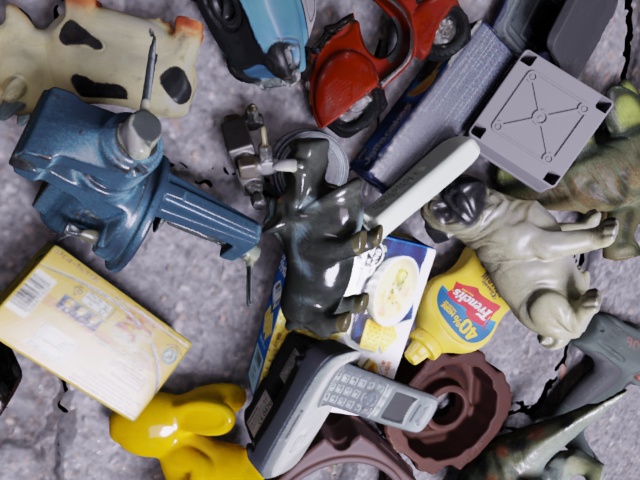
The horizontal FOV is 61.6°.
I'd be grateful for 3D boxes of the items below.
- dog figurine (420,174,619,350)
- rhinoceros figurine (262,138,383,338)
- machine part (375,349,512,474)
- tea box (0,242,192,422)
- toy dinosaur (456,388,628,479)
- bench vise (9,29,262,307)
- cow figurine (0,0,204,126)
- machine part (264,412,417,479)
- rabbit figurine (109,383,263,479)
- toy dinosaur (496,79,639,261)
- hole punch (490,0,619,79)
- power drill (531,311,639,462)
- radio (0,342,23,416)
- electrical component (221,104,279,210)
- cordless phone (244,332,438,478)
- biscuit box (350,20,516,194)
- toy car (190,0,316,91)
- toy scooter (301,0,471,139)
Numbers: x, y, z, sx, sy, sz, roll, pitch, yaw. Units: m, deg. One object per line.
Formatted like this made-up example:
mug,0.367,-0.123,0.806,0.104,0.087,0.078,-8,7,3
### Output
dog figurine,0.195,0.022,0.585,0.191,0.121,0.172,11,91,13
rhinoceros figurine,-0.001,-0.002,0.514,0.112,0.073,0.190,9,108,24
machine part,0.157,0.209,0.693,0.179,0.056,0.179,-4,105,-16
tea box,-0.226,0.090,0.531,0.169,0.068,0.098,46,69,-25
toy dinosaur,0.234,0.346,0.697,0.131,0.192,0.404,30,82,-58
bench vise,-0.145,-0.036,0.486,0.240,0.129,0.223,26,139,-31
cow figurine,-0.211,-0.157,0.488,0.195,0.085,0.127,9,95,-18
machine part,0.011,0.324,0.666,0.201,0.087,0.200,-43,111,0
rabbit figurine,-0.148,0.230,0.586,0.173,0.122,0.162,44,97,-1
toy dinosaur,0.349,-0.084,0.652,0.472,0.105,0.198,-19,100,-5
hole punch,0.260,-0.246,0.601,0.115,0.092,0.142,20,96,-50
power drill,0.412,0.216,0.752,0.232,0.086,0.207,34,97,-19
radio,-0.387,0.079,0.500,0.131,0.073,0.229,-17,108,-11
electrical component,-0.068,-0.089,0.538,0.045,0.102,0.078,-20,131,-3
cordless phone,0.026,0.188,0.567,0.184,0.089,0.146,26,97,-23
biscuit box,0.121,-0.139,0.592,0.062,0.059,0.202,36,92,-22
toy car,-0.053,-0.229,0.503,0.103,0.109,0.161,-45,121,-26
toy scooter,0.046,-0.200,0.540,0.184,0.075,0.135,-38,104,14
